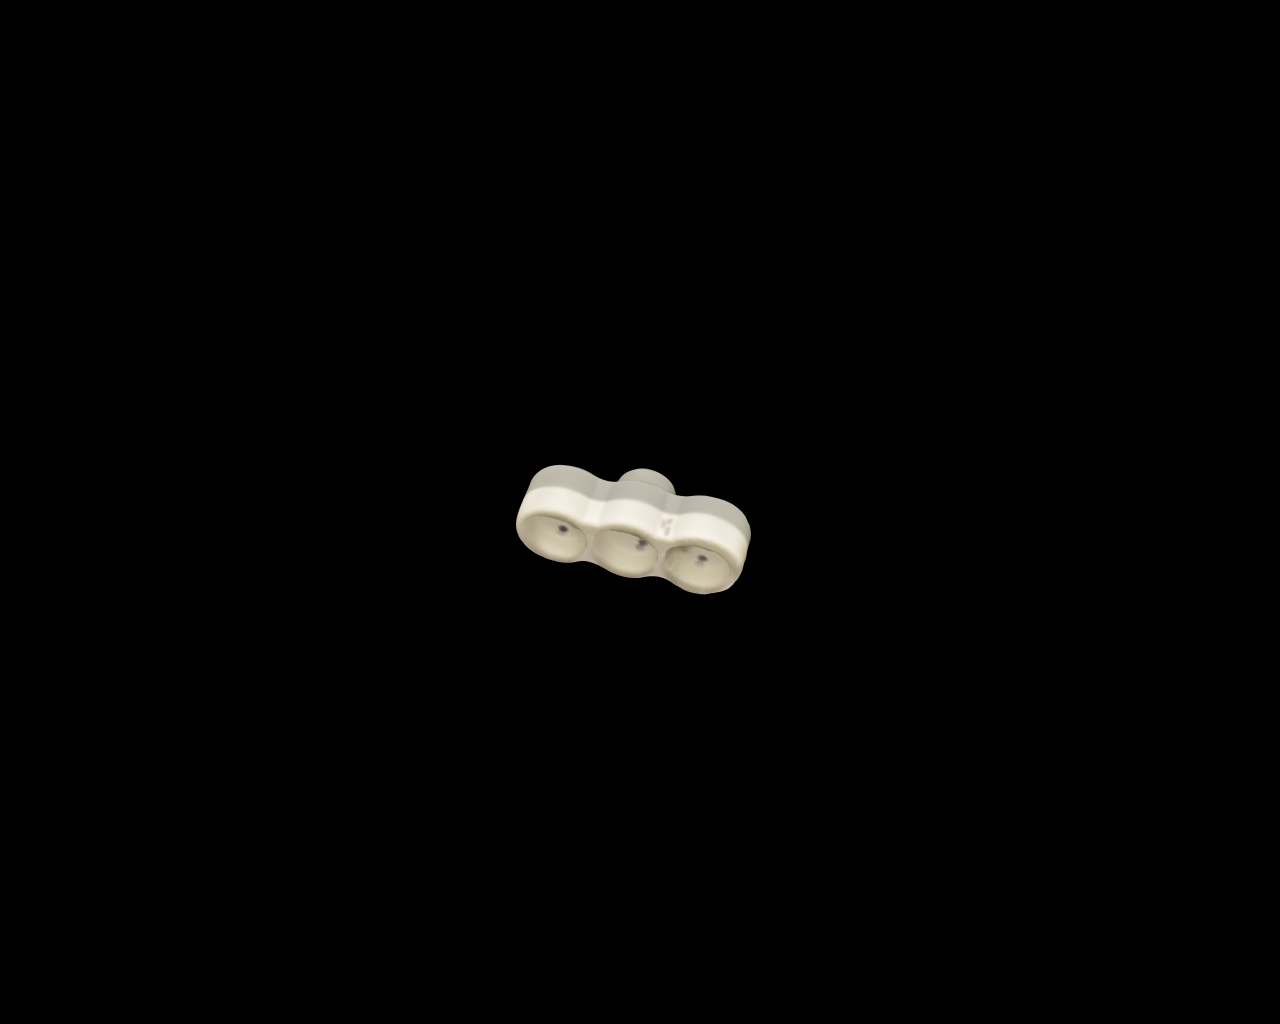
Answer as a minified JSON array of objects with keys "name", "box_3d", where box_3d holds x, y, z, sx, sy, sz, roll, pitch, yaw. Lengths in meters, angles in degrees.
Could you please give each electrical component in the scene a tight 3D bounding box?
[{"name":"electrical component","box_3d":[0.001,-0.003,0.650,0.138,0.074,0.052,12,-39,10]}]
